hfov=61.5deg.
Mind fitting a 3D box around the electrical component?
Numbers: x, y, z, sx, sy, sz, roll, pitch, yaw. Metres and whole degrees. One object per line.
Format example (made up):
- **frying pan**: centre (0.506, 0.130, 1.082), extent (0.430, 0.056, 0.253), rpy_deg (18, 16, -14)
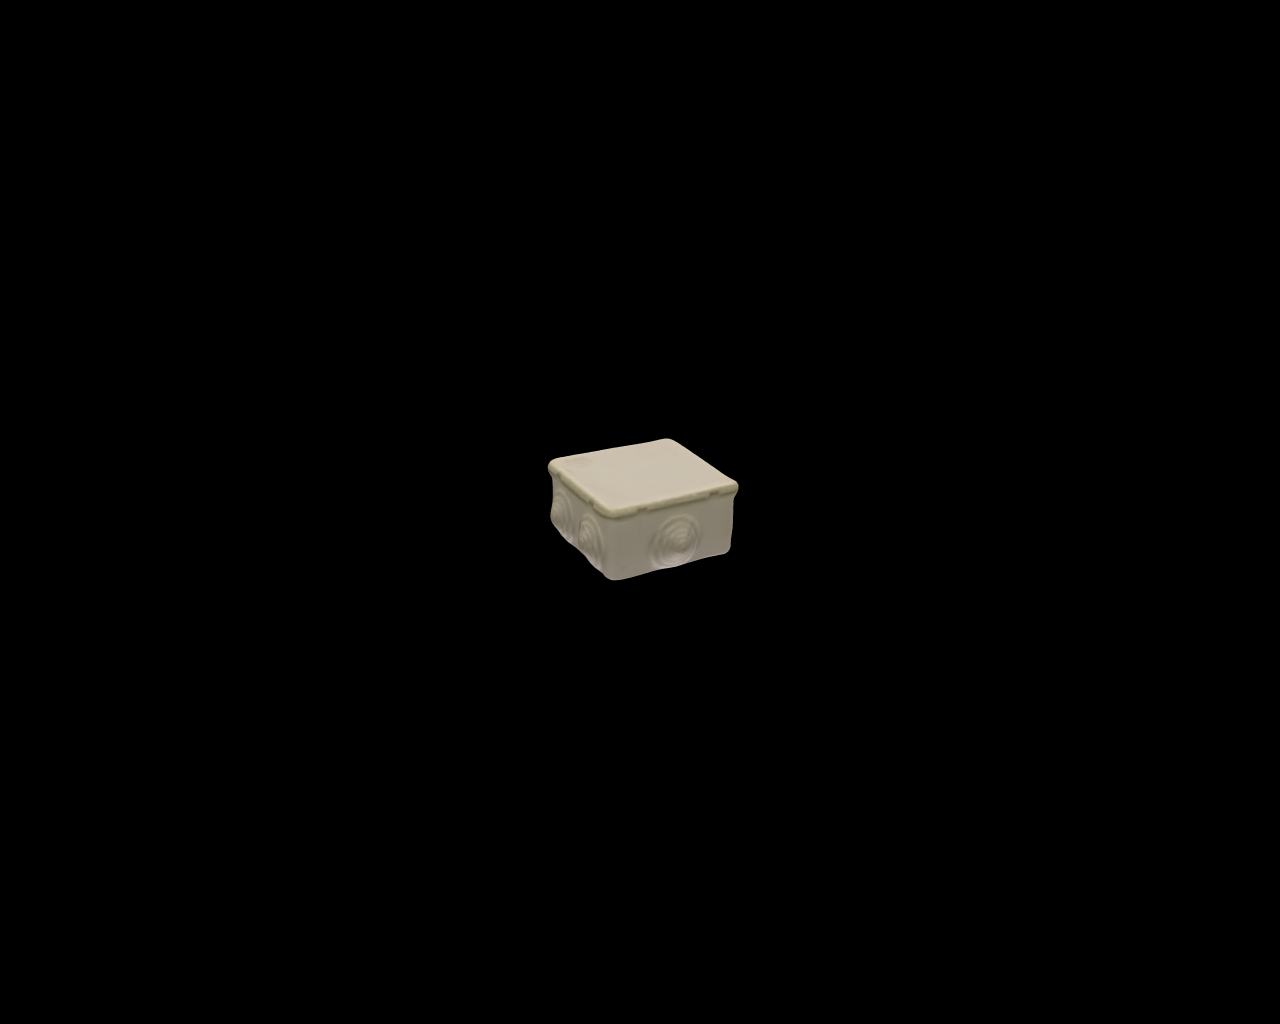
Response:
- **electrical component**: centre (0.001, -0.003, 0.650), extent (0.100, 0.048, 0.100), rpy_deg (-12, 27, -25)
